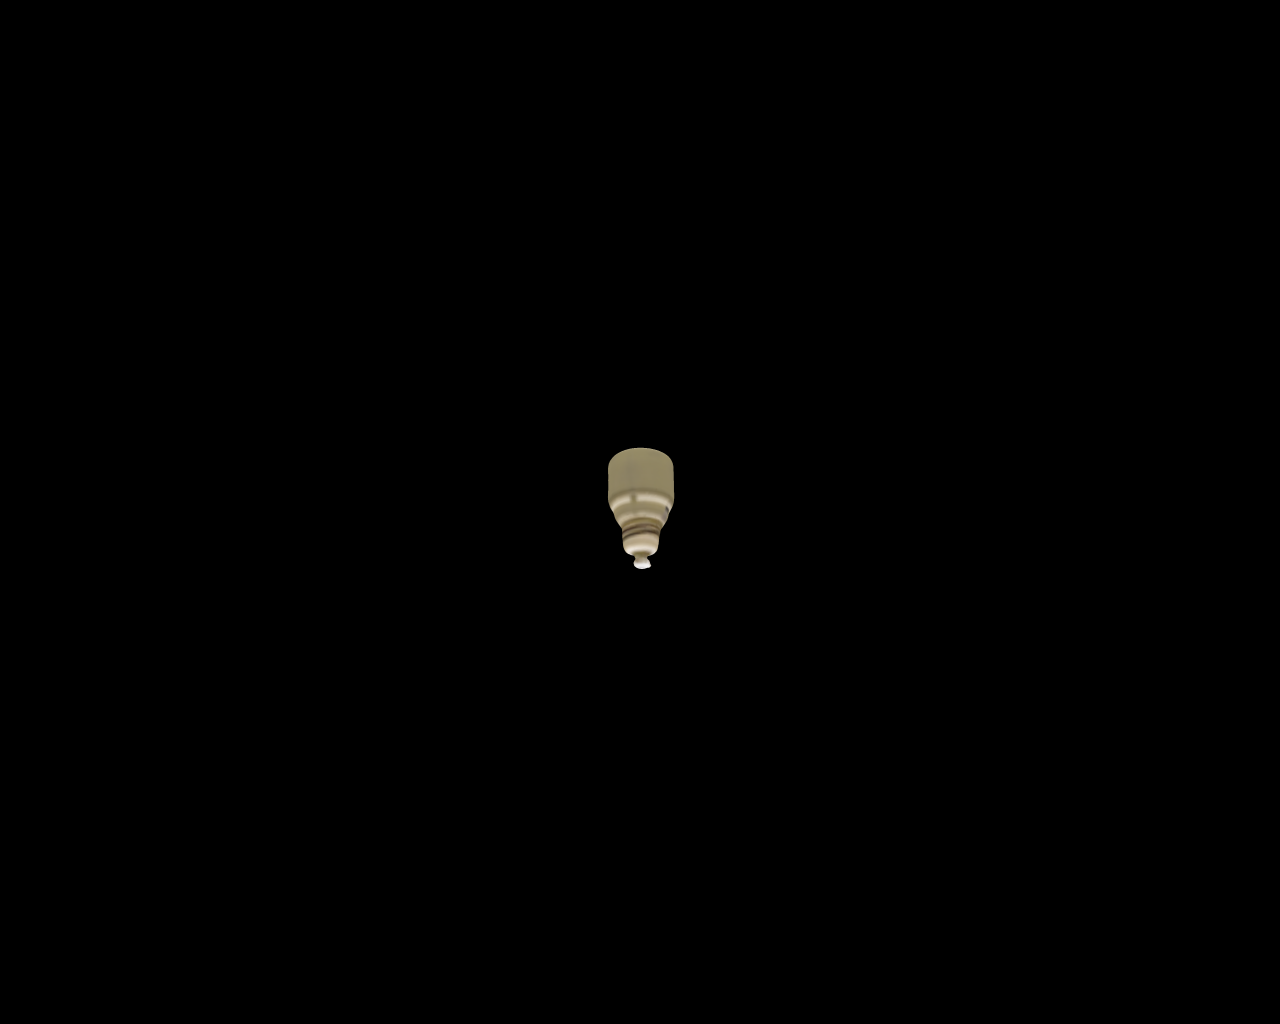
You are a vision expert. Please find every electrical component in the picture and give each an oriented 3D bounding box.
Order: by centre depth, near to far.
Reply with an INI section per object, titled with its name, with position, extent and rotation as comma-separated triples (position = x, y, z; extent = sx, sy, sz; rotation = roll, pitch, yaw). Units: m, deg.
[electrical component]
position = 0.001, -0.003, 0.650
extent = 0.040, 0.078, 0.040
rotation = 0, -24, 0
